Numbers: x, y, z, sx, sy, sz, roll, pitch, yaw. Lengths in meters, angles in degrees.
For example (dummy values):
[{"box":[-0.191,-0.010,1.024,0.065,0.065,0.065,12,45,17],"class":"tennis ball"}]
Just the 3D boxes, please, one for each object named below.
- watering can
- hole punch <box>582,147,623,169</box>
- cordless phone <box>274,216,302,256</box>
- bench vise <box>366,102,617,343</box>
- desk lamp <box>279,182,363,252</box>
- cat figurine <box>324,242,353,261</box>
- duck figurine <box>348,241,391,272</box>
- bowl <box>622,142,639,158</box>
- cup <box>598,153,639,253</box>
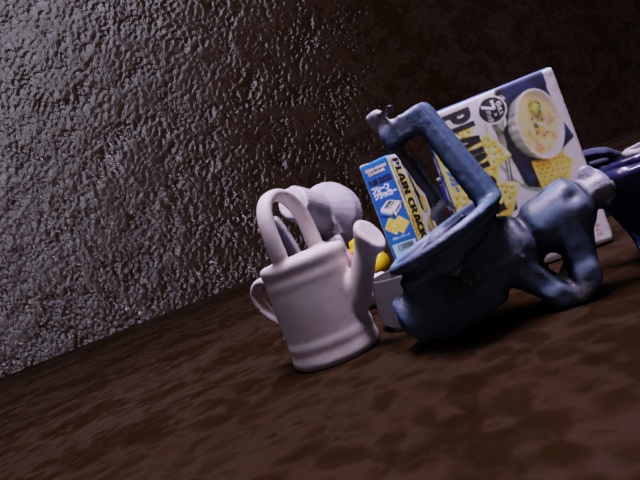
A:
[{"box":[-0.007,0.032,0.625,0.172,0.194,0.101,-21,2,9],"class":"watering can"},{"box":[0.530,-0.135,1.093,0.101,0.091,0.108,-22,2,-34],"class":"hole punch"},{"box":[-0.048,0.035,1.169,0.094,0.185,0.147,-21,2,-3],"class":"cordless phone"},{"box":[0.141,-0.036,0.521,0.207,0.220,0.121,-21,2,-5],"class":"bench vise"},{"box":[0.009,0.004,0.990,0.117,0.213,0.204,-20,2,22],"class":"desk lamp"},{"box":[0.008,0.063,0.752,0.128,0.118,0.067,-22,2,-25],"class":"cat figurine"},{"box":[0.093,0.033,1.192,0.078,0.086,0.104,-23,3,-43],"class":"duck figurine"},{"box":[0.572,-0.136,0.896,0.167,0.075,0.167,-21,2,1],"class":"bowl"},{"box":[0.294,-0.028,0.527,0.117,0.095,0.092,-20,2,38],"class":"cup"}]
